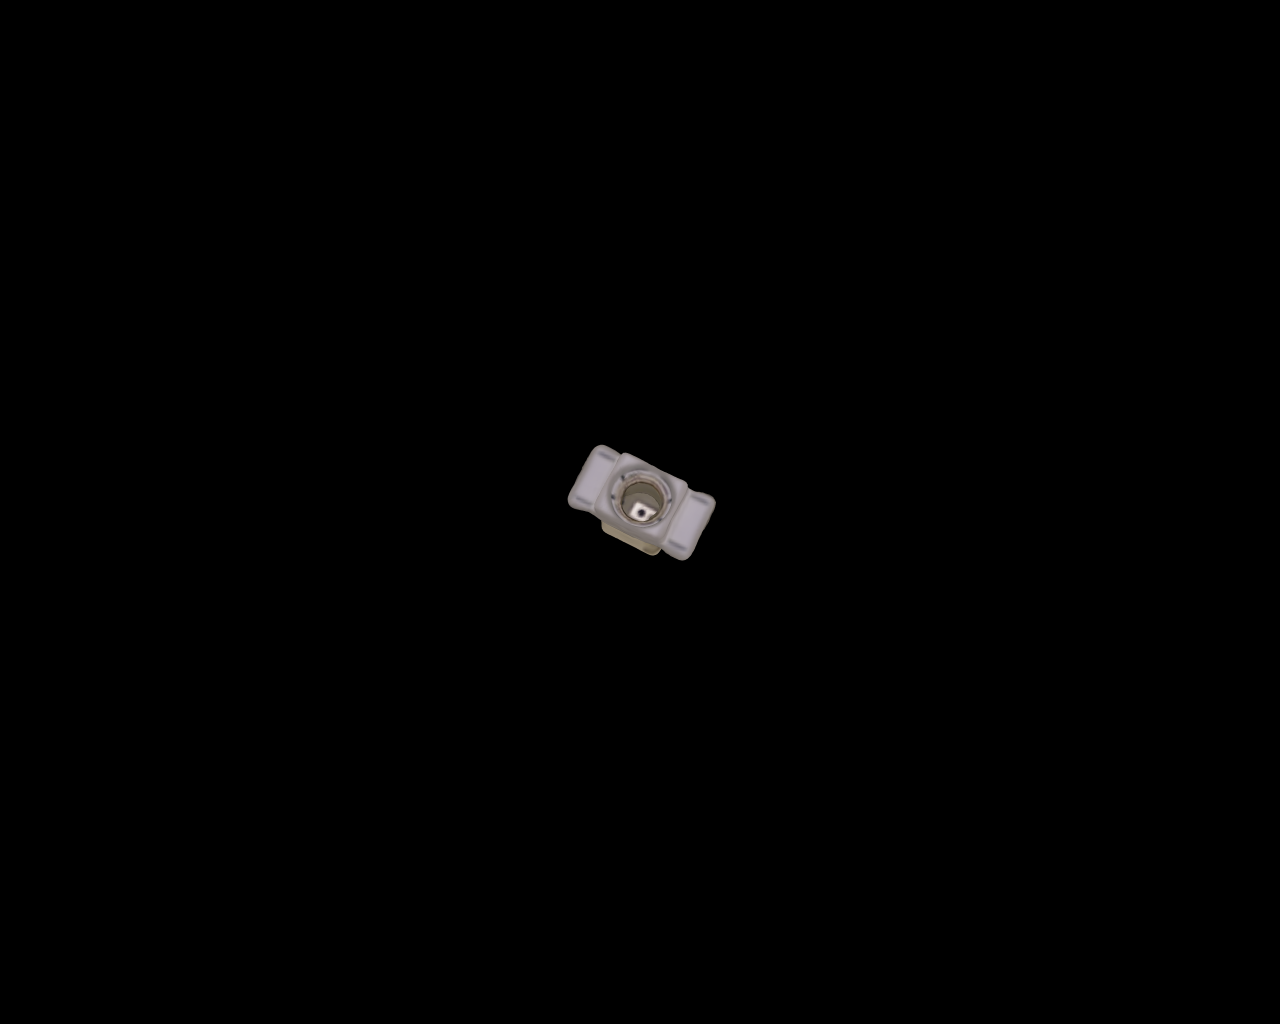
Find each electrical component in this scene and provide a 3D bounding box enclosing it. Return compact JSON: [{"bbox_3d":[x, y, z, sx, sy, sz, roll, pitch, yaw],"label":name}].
[{"bbox_3d":[0.001,-0.003,0.650,0.081,0.042,0.063,27,-14,7],"label":"electrical component"}]
